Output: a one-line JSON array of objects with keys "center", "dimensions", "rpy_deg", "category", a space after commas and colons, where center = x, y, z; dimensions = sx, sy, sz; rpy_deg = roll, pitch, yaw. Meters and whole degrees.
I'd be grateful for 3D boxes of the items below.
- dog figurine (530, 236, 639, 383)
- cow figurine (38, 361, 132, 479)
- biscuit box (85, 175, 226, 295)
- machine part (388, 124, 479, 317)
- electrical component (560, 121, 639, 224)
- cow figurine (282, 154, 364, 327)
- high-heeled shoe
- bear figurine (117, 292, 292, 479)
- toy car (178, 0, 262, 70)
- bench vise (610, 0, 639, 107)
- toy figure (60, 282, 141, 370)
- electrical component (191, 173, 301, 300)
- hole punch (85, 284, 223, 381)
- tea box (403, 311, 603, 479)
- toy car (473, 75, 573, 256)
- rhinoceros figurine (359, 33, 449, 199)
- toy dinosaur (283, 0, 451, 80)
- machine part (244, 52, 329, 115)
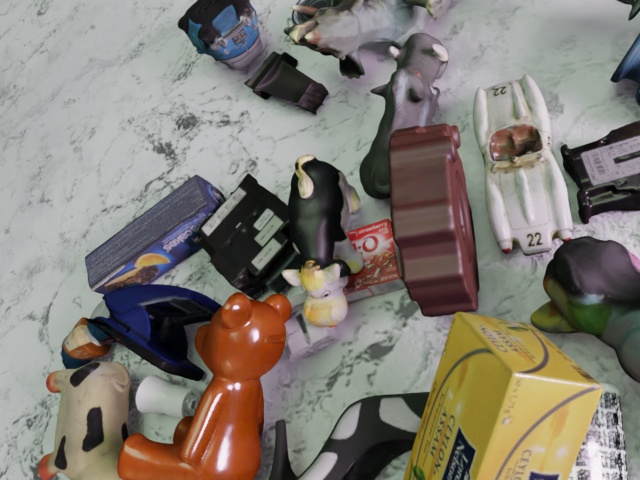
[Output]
[{"center": [0.271, 0.080, 0.409], "dimensions": [0.108, 0.191, 0.219], "rpy_deg": [-47, 22, -5], "category": "dog figurine"}, {"center": [-0.249, 0.233, 0.605], "dimensions": [0.127, 0.085, 0.195], "rpy_deg": [-21, 60, 25], "category": "cow figurine"}, {"center": [-0.214, 0.001, 0.716], "dimensions": [0.203, 0.059, 0.063], "rpy_deg": [-34, 54, 9], "category": "biscuit box"}, {"center": [0.110, -0.017, 0.495], "dimensions": [0.056, 0.179, 0.179], "rpy_deg": [-8, 63, 20], "category": "machine part"}, {"center": [0.294, -0.066, 0.497], "dimensions": [0.119, 0.047, 0.075], "rpy_deg": [-13, 61, 23], "category": "electrical component"}, {"center": [0.001, -0.001, 0.546], "dimensions": [0.068, 0.098, 0.167], "rpy_deg": [-9, 60, 16], "category": "cow figurine"}, {"center": [0.048, 0.216, 0.467], "dimensions": [0.249, 0.086, 0.145], "rpy_deg": [-17, 64, 23], "category": "high-heeled shoe"}, {"center": [-0.105, 0.142, 0.529], "dimensions": [0.132, 0.120, 0.195], "rpy_deg": [6, 90, 25], "category": "bear figurine"}, {"center": [-0.134, -0.309, 0.802], "dimensions": [0.109, 0.102, 0.162], "rpy_deg": [-42, 44, 0], "category": "toy car"}, {"center": [0.331, -0.241, 0.509], "dimensions": [0.241, 0.129, 0.223], "rpy_deg": [34, 104, 17], "category": "bench vise"}, {"center": [-0.284, 0.116, 0.699], "dimensions": [0.154, 0.057, 0.064], "rpy_deg": [-38, 17, 7], "category": "toy figure"}, {"center": [-0.076, 0.002, 0.647], "dimensions": [0.115, 0.058, 0.134], "rpy_deg": [-48, 54, 1], "category": "electrical component"}, {"center": [-0.178, 0.092, 0.614], "dimensions": [0.116, 0.142, 0.092], "rpy_deg": [22, 79, 19], "category": "hole punch"}, {"center": [0.120, 0.150, 0.389], "dimensions": [0.098, 0.068, 0.169], "rpy_deg": [-118, 40, -74], "category": "tea box"}, {"center": [0.201, -0.078, 0.544], "dimensions": [0.074, 0.056, 0.202], "rpy_deg": [-12, 61, 22], "category": "toy car"}, {"center": [0.091, -0.132, 0.596], "dimensions": [0.073, 0.112, 0.190], "rpy_deg": [14, 81, 34], "category": "rhinoceros figurine"}, {"center": [0.130, -0.341, 0.683], "dimensions": [0.405, 0.131, 0.192], "rpy_deg": [-47, 55, -9], "category": "toy dinosaur"}, {"center": [-0.046, -0.220, 0.755], "dimensions": [0.084, 0.039, 0.139], "rpy_deg": [-44, 53, -6], "category": "machine part"}]
